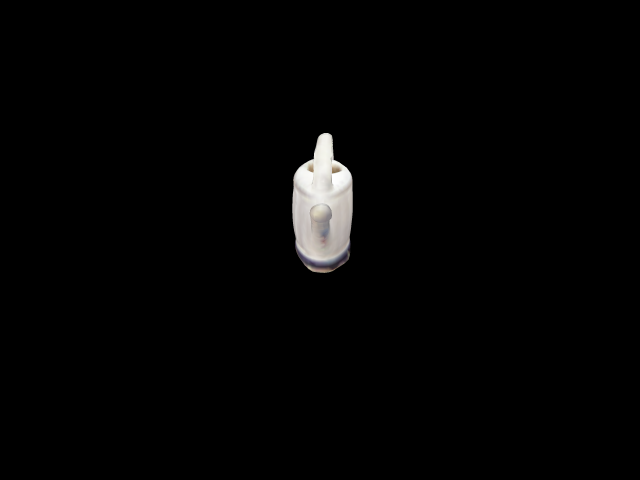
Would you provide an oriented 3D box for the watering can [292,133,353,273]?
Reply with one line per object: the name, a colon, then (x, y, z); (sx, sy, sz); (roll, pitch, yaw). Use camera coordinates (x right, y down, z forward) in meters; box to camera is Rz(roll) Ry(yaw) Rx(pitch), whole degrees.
watering can: (0.003, -0.043, 0.850); (0.104, 0.220, 0.355); (1, 29, 2)
